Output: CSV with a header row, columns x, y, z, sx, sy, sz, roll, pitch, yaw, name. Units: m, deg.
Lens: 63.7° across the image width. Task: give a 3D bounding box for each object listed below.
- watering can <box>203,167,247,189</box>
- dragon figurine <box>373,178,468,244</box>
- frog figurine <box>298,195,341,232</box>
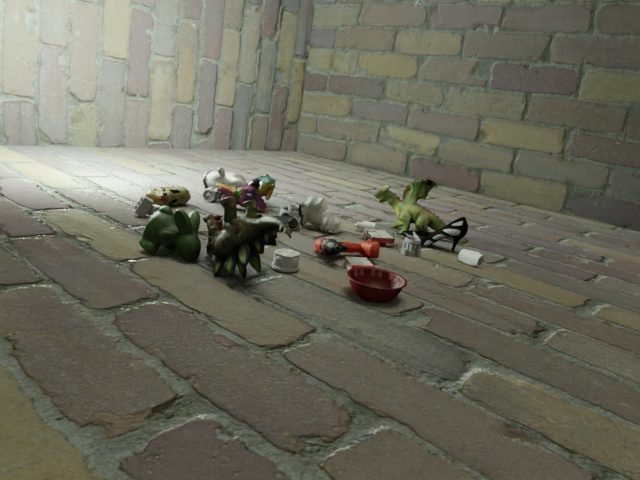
x,y,z,sx,sy,sz,roll,pitch,yaw,name
-0.415,-0.257,2.246,0.225,0.105,0.343,10,-12,25,watering can
0.414,-0.133,2.108,0.411,0.241,0.123,10,9,16,dragon figurine
0.006,-0.099,1.958,0.159,0.134,0.125,9,31,10,frog figurine
